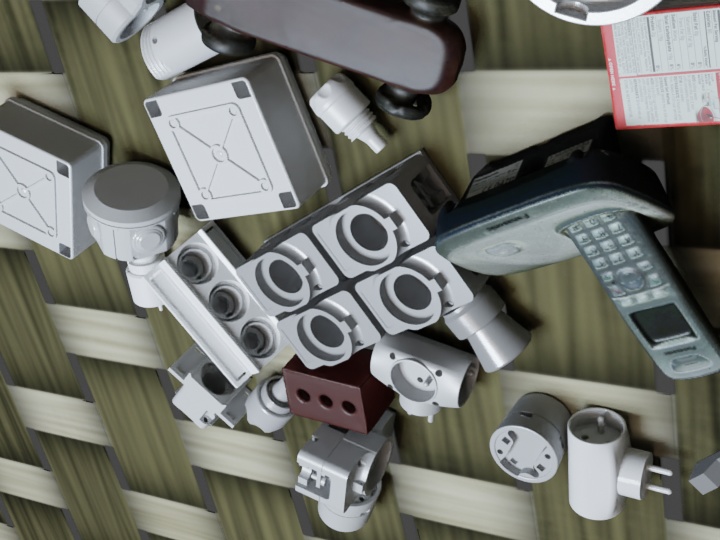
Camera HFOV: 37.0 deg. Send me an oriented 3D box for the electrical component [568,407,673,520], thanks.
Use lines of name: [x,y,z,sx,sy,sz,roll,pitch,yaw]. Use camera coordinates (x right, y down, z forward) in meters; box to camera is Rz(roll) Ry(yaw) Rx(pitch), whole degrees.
electrical component: [0.198,0.151,0.816,0.079,0.044,0.077,10,126,27]

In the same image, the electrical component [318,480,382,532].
electrical component: [-0.011,0.206,0.985,0.055,0.055,0.047,27,135,15]

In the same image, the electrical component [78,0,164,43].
electrical component: [-0.165,-0.233,0.775,0.073,0.052,0.138,48,134,-5]

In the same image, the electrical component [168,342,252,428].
electrical component: [-0.142,0.113,1.013,0.081,0.042,0.063,43,136,1]

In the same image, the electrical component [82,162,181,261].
electrical component: [-0.190,-0.050,0.903,0.080,0.080,0.051,24,136,17]

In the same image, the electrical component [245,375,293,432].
electrical component: [-0.075,0.115,0.969,0.043,0.043,0.062,41,133,1]

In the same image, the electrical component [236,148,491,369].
electrical component: [0.000,0.000,0.827,0.186,0.060,0.105,-27,104,42]

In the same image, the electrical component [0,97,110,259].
electrical component: [-0.280,-0.082,0.954,0.109,0.056,0.108,25,131,16]

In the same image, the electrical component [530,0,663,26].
electrical component: [0.136,-0.198,0.596,0.108,0.060,0.108,16,131,19]

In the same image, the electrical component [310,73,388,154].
electrical component: [-0.005,-0.109,0.771,0.061,0.035,0.035,46,134,-6]

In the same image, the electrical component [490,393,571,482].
electrical component: [0.136,0.129,0.839,0.055,0.047,0.055,17,129,23]

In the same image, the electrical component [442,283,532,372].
electrical component: [0.095,0.042,0.806,0.055,0.045,0.045,50,133,-6]

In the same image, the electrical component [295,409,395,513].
electrical component: [-0.008,0.157,0.923,0.056,0.089,0.050,21,130,19]

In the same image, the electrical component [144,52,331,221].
electrical component: [-0.092,-0.099,0.819,0.109,0.056,0.108,-5,118,35]

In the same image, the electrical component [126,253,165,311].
electrical component: [-0.190,-0.003,0.962,0.040,0.040,0.078,11,126,27]

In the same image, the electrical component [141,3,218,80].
electrical component: [-0.134,-0.172,0.804,0.081,0.043,0.043,-16,111,39]

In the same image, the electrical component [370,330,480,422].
electrical component: [0.051,0.091,0.869,0.077,0.044,0.079,19,129,21]

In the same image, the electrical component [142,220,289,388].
electrical component: [-0.121,0.031,0.923,0.121,0.079,0.063,51,155,-8]
